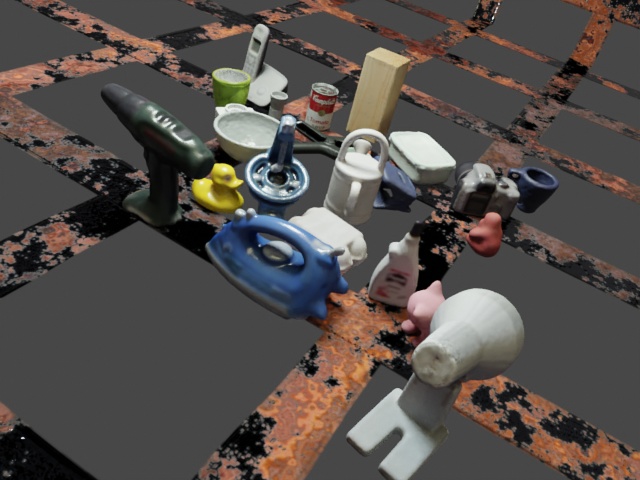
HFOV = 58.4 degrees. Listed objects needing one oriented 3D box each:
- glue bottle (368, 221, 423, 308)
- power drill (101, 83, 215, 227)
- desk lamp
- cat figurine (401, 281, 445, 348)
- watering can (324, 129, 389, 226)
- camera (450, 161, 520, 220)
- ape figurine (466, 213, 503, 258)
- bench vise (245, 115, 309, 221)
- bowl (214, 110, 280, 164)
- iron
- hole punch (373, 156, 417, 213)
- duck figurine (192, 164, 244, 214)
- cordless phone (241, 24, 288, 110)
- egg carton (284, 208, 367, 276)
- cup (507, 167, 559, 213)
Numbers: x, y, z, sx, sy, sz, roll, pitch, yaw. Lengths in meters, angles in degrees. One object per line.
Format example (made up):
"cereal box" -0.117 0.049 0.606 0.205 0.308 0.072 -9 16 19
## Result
"glue bottle" 0.138 0.037 0.959 0.078 0.173 0.037 14 37 -2
"power drill" -0.291 -0.138 0.996 0.229 0.208 0.076 27 38 15
"desk lamp" 0.156 0.181 0.744 0.117 0.213 0.204 36 41 25
"cat figurine" 0.186 0.116 0.920 0.128 0.118 0.067 -4 41 -25
"watering can" 0.074 -0.139 1.145 0.101 0.194 0.172 0 39 -20
"camera" 0.374 -0.130 1.323 0.143 0.101 0.136 9 37 -9
"ape figurine" 0.344 -0.017 1.172 0.078 0.092 0.076 5 38 -14
"bench vise" -0.087 -0.154 1.084 0.122 0.220 0.207 -2 40 -22
"bowl" -0.154 -0.216 1.260 0.167 0.075 0.167 10 37 -8
"iron" -0.075 0.018 0.930 0.257 0.141 0.119 27 38 14
"hole punch" 0.159 -0.124 1.243 0.101 0.091 0.108 4 38 -15
"duck figurine" -0.192 -0.108 1.096 0.104 0.086 0.077 22 37 8
"cordless phone" -0.142 -0.442 1.466 0.147 0.185 0.094 37 42 27
"egg carton" 0.010 0.004 1.041 0.150 0.069 0.107 35 41 24
"cup" 0.488 -0.116 1.352 0.117 0.095 0.092 20 37 6
